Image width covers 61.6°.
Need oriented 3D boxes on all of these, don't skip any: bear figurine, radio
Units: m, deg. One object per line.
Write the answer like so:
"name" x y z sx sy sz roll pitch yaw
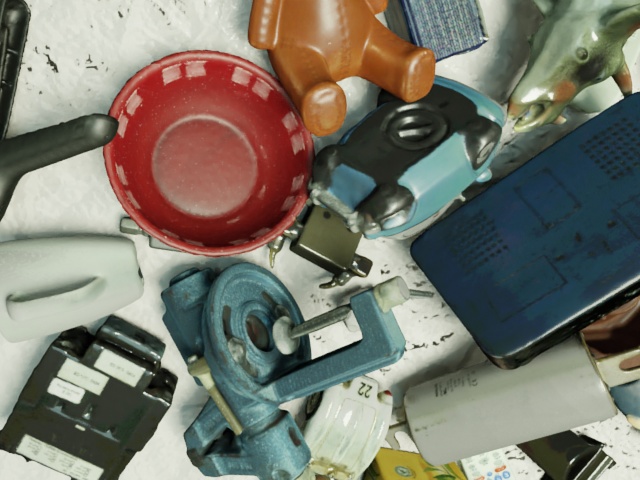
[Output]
"bear figurine" 0.010 -0.193 0.366 0.120 0.132 0.195 -23 144 -20
"radio" 0.205 -0.002 0.444 0.229 0.073 0.131 -36 60 11

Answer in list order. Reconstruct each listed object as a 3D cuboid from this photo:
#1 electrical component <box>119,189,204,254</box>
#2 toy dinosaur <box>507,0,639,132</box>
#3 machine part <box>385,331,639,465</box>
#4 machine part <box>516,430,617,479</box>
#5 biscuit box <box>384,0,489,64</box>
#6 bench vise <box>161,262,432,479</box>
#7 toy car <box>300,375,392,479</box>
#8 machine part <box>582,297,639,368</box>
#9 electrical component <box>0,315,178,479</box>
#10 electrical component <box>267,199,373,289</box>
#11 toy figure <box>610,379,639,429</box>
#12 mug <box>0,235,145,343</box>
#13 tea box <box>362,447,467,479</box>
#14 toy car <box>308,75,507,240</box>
"electrical component" -0.123 -0.022 0.467 0.094 0.021 0.063 10 99 -10
"toy dinosaur" 0.206 -0.294 0.415 0.192 0.131 0.404 8 81 -39
"machine part" 0.167 0.145 0.487 0.243 0.079 0.079 -24 105 21
"machine part" 0.245 0.220 0.562 0.139 0.039 0.084 42 97 -15
"biscuit box" 0.072 -0.245 0.435 0.063 0.059 0.202 -21 104 -3
"bench vise" -0.025 0.104 0.432 0.241 0.129 0.223 -28 78 27
"toy car" 0.002 0.219 0.515 0.073 0.056 0.201 24 97 -12
"machine part" 0.277 0.037 0.523 0.179 0.056 0.179 -1 100 -8
"electrical component" -0.194 0.138 0.470 0.115 0.058 0.134 33 94 -15
"electrical component" 0.000 -0.002 0.481 0.102 0.045 0.078 23 68 -15
"toy figure" 0.355 0.181 0.561 0.064 0.058 0.154 -42 108 6
"mug" -0.198 0.032 0.428 0.107 0.110 0.080 -13 99 -19
"tea box" 0.101 0.266 0.481 0.098 0.170 0.068 14 100 -13
"toy car" 0.073 -0.053 0.442 0.161 0.109 0.102 -44 145 -16
